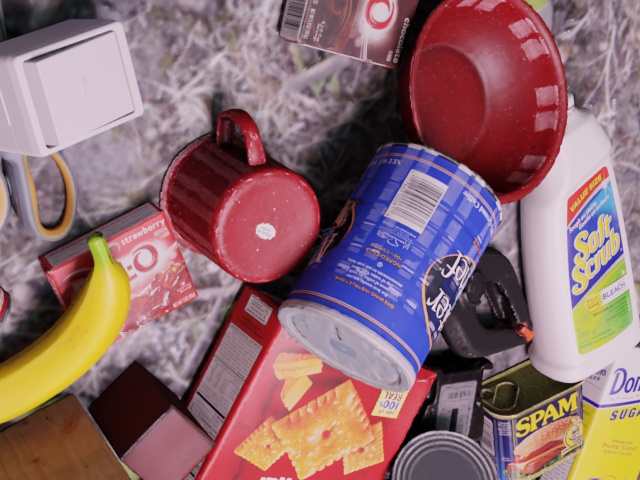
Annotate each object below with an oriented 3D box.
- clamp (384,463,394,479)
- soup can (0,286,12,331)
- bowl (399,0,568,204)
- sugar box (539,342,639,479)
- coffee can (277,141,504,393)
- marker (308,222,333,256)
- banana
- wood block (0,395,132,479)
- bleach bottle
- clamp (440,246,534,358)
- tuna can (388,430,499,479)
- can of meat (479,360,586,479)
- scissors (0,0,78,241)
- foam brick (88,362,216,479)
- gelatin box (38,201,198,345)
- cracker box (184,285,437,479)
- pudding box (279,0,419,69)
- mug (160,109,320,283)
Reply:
[{"bbox_3d":[0.053,0.291,0.913,0.120,0.039,0.171,-45,133,-51],"label":"clamp"},{"bbox_3d":[-0.247,0.025,0.646,0.068,0.069,0.102,-44,123,-9],"label":"soup can"},{"bbox_3d":[0.112,-0.106,0.798,0.161,0.055,0.162,-1,91,-36],"label":"bowl"},{"bbox_3d":[0.277,0.180,1.025,0.093,0.048,0.176,11,104,-33],"label":"sugar box"},{"bbox_3d":[0.049,0.018,0.731,0.102,0.103,0.140,46,66,-34],"label":"coffee can"},{"bbox_3d":[-0.005,0.001,0.808,0.121,0.020,0.020,-20,117,-22],"label":"marker"},{"bbox_3d":[-0.186,0.073,0.696,0.198,0.037,0.069,-43,116,12],"label":"banana"},{"bbox_3d":[-0.152,0.197,0.683,0.090,0.206,0.091,-28,120,-19],"label":"wood block"},{"bbox_3d":[0.209,-0.009,0.904,0.102,0.068,0.251,-26,117,-20],"label":"bleach bottle"},{"bbox_3d":[0.106,0.045,0.862,0.209,0.036,0.164,44,64,-38],"label":"clamp"},{"bbox_3d":[0.097,0.197,0.846,0.086,0.086,0.034,-29,160,-18],"label":"tuna can"},{"bbox_3d":[0.190,0.162,0.962,0.102,0.058,0.084,-21,121,-21],"label":"can of meat"},{"bbox_3d":[-0.211,-0.080,0.657,0.096,0.016,0.202,-30,121,-22],"label":"scissors"},{"bbox_3d":[-0.120,0.132,0.756,0.051,0.078,0.053,-46,122,-7],"label":"foam brick"},{"bbox_3d":[-0.137,0.027,0.734,0.089,0.030,0.073,-29,120,-18],"label":"gelatin box"},{"bbox_3d":[-0.027,0.163,0.821,0.164,0.072,0.214,25,93,-36],"label":"cracker box"},{"bbox_3d":[0.027,-0.184,0.743,0.089,0.039,0.113,8,105,-33],"label":"pudding box"},{"bbox_3d":[-0.052,-0.031,0.730,0.093,0.082,0.117,-10,113,-27],"label":"mug"}]
